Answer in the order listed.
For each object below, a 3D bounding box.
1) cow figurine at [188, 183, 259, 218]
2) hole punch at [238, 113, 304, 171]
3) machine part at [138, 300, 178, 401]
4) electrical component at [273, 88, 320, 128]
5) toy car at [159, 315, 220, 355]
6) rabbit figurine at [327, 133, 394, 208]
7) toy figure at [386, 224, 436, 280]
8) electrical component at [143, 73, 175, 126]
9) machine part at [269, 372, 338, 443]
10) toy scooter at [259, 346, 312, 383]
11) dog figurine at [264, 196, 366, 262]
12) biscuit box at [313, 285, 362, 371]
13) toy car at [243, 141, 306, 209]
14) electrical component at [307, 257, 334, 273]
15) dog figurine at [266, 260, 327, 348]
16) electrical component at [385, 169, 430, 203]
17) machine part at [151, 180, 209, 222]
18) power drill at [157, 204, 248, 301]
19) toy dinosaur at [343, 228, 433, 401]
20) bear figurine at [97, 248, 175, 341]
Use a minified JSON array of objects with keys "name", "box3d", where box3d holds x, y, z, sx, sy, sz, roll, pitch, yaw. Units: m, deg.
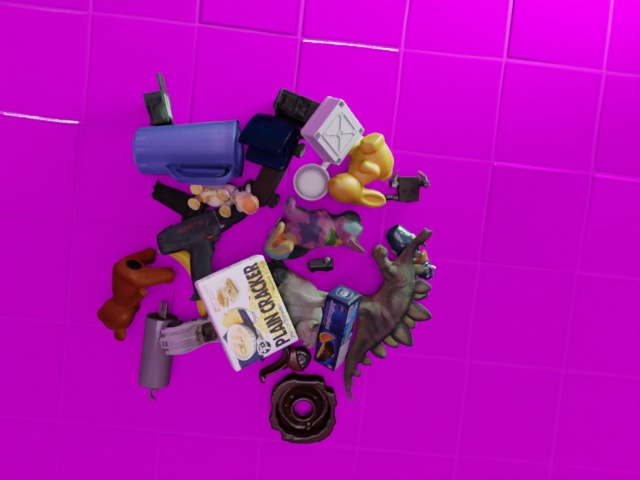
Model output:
[{"name":"cow figurine","box3d":[-0.214,-0.102,1.254,0.167,0.098,0.068,13,117,8]},{"name":"hole punch","box3d":[-0.115,-0.234,1.224,0.142,0.092,0.115,16,76,13]},{"name":"machine part","box3d":[-0.392,0.265,1.297,0.079,0.079,0.243,8,95,-2]},{"name":"electrical component","box3d":[-0.039,-0.296,1.251,0.134,0.115,0.058,24,95,-1]},{"name":"toy car","box3d":[-0.279,0.216,1.277,0.202,0.056,0.073,-14,110,-24]},{"name":"rabbit figurine","box3d":[0.086,-0.146,1.257,0.173,0.122,0.162,-46,128,-25]},{"name":"toy figure","box3d":[0.224,0.031,1.307,0.154,0.064,0.058,49,53,-8]},{"name":"electrical component","box3d":[-0.381,-0.326,1.260,0.048,0.075,0.119,-13,98,-1]},{"name":"machine part","box3d":[-0.042,0.413,1.325,0.179,0.056,0.179,0,95,-2]},{"name":"toy scooter","box3d":[-0.122,0.271,1.306,0.135,0.075,0.184,-41,98,2]},{"name":"dog figurine","box3d":[-0.003,-0.004,1.276,0.219,0.108,0.191,27,92,-5]},{"name":"biscuit box","box3d":[0.038,0.201,1.229,0.063,0.059,0.202,25,123,24]},{"name":"toy car","box3d":[-0.108,-0.171,1.287,0.089,0.053,0.202,27,89,14]},{"name":"electrical component","box3d":[0.000,0.060,1.286,0.063,0.094,0.021,-3,73,-2]},{"name":"dog figurine","box3d":[-0.070,0.153,1.298,0.191,0.121,0.172,21,91,12]},{"name":"electrical component","box3d":[0.213,-0.130,1.302,0.102,0.045,0.078,6,92,-2]},{"name":"machine part","box3d":[-0.342,-0.091,1.295,0.139,0.039,0.084,31,97,-5]},{"name":"power drill","box3d":[-0.253,0.032,1.264,0.232,0.086,0.207,-14,94,-20]},{"name":"toy dinosaur","box3d":[0.147,0.177,1.285,0.198,0.105,0.471,31,106,-3]},{"name":"bear figurine","box3d":[-0.445,0.132,1.279,0.120,0.132,0.195,37,120,27]}]
